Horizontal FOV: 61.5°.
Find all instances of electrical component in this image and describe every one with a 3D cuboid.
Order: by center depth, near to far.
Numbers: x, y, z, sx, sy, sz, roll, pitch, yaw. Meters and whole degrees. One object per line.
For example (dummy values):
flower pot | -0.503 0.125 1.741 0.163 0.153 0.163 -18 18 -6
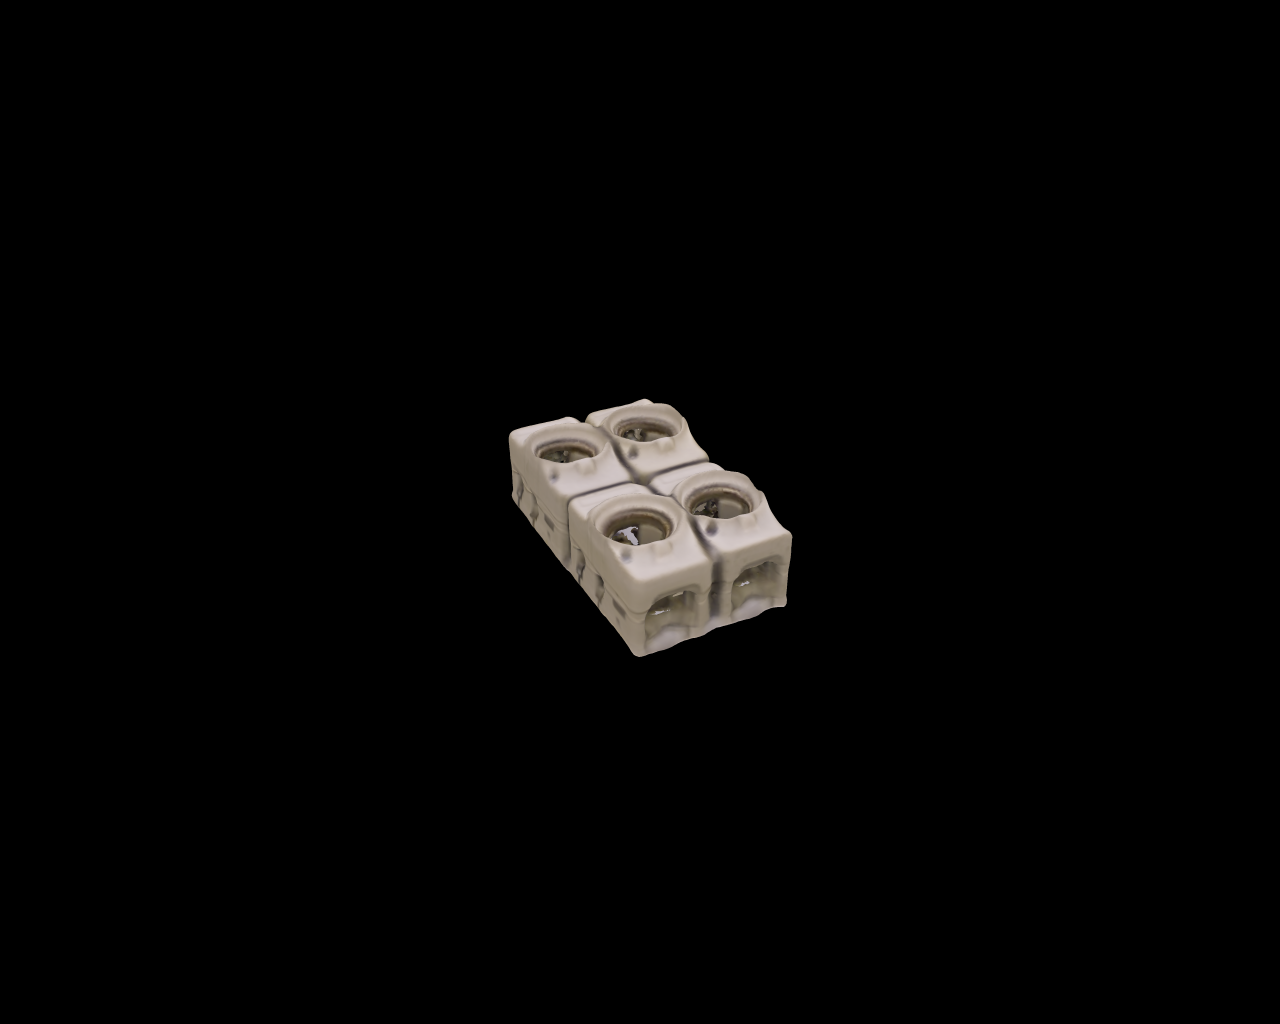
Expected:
electrical component | 0.001 -0.003 0.650 0.105 0.060 0.186 -16 37 -22
